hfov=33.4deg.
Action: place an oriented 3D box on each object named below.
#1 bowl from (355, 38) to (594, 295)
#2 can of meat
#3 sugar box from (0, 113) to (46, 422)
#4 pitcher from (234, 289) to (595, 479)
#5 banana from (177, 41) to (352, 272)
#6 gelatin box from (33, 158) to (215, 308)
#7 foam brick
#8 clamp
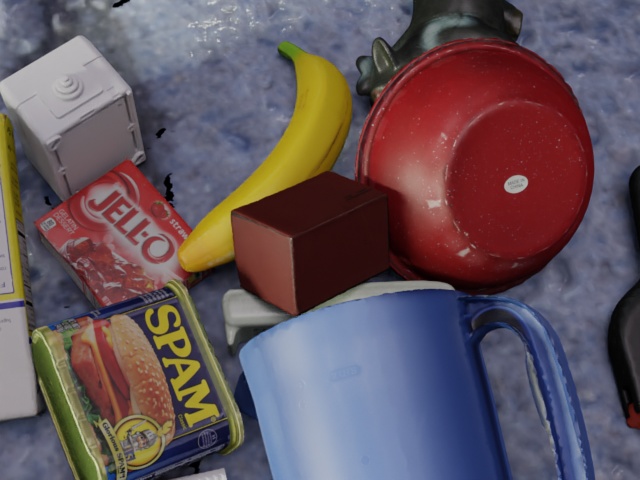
[{"bbox_3d":[0.104,-0.039,0.634,0.162,0.055,0.162,-3,101,-18],"label":"bowl"},{"bbox_3d":[-0.102,0.082,0.583,0.083,0.058,0.102,-18,76,-28],"label":"can of meat"},{"bbox_3d":[-0.214,0.019,0.610,0.093,0.048,0.176,-7,86,-8],"label":"sugar box"},{"bbox_3d":[0.055,0.151,0.549,0.144,0.149,0.243,-7,70,-23],"label":"pitcher"},{"bbox_3d":[-0.022,-0.053,0.670,0.070,0.037,0.197,1,48,27],"label":"banana"},{"bbox_3d":[-0.119,0.004,0.655,0.073,0.030,0.089,-37,75,-19],"label":"gelatin box"},{"bbox_3d":[-0.004,0.001,0.613,0.078,0.051,0.053,-24,34,-36],"label":"foam brick"},{"bbox_3d":[0.238,0.041,0.663,0.120,0.039,0.171,15,72,8],"label":"clamp"}]
